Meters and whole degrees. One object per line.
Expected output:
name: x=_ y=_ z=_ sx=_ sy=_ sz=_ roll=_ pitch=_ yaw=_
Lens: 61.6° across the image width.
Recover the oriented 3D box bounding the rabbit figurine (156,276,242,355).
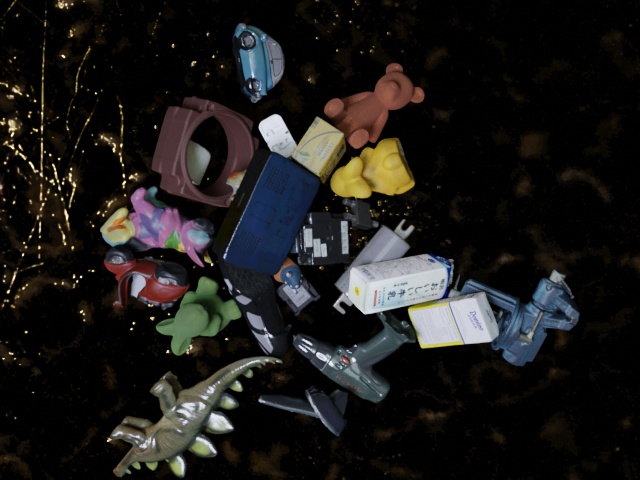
rabbit figurine: x=-0.266 y=0.158 z=1.130 sx=0.159 sy=0.170 sz=0.121 roll=-36 pitch=87 yaw=2

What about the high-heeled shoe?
high-heeled shoe: x=-0.147 y=0.143 z=1.158 sx=0.249 sy=0.145 sz=0.086 roll=48 pitch=51 yaw=8

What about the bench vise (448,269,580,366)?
bench vise: x=0.388 y=0.137 z=1.097 sx=0.241 sy=0.129 sz=0.223 roll=23 pitch=122 yaw=10

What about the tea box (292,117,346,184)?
tea box: x=0.002 y=-0.181 z=1.114 sx=0.068 sy=0.169 sz=0.098 roll=34 pitch=94 yaw=5

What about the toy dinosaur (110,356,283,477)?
toy dinosaur: x=-0.288 y=0.379 z=1.169 sx=0.198 sy=0.105 sz=0.471 roll=43 pitch=102 yaw=-5

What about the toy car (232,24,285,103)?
toy car: x=-0.127 y=-0.384 z=1.160 sx=0.103 sy=0.109 sz=0.161 roll=-14 pitch=98 yaw=-15

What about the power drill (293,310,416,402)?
power drill: x=0.083 y=0.223 z=1.137 sx=0.232 sy=0.086 sz=0.207 roll=42 pitch=102 yaw=-1

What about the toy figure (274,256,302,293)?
toy figure: x=-0.088 y=0.055 z=1.143 sx=0.155 sy=0.064 sz=0.058 roll=30 pitch=85 yaw=37

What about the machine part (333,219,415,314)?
machine part: x=0.112 y=0.054 z=1.153 sx=0.079 sy=0.079 sz=0.243 roll=40 pitch=93 yaw=3

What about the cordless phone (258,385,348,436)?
cordless phone: x=-0.039 y=0.344 z=1.122 sx=0.184 sy=0.146 sz=0.088 roll=10 pitch=80 yaw=-2

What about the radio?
radio: x=-0.104 y=-0.051 z=1.059 sx=0.131 sy=0.073 sz=0.229 roll=23 pitch=94 yaw=-33

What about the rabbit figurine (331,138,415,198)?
rabbit figurine: x=0.100 y=-0.131 z=1.132 sx=0.173 sy=0.162 sz=0.121 roll=-15 pitch=101 yaw=21

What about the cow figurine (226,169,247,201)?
cow figurine: x=-0.116 y=-0.075 z=1.133 sx=0.194 sy=0.086 sz=0.127 roll=39 pitch=78 yaw=-31

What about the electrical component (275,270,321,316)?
electrical component: x=-0.059 y=0.098 z=1.179 sx=0.075 sy=0.048 sz=0.119 roll=-36 pitch=89 yaw=2

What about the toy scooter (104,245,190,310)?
toy scooter: x=-0.372 y=0.097 z=1.134 sx=0.184 sy=0.075 sz=0.135 roll=21 pitch=108 yaw=-5

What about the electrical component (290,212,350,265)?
electrical component: x=-0.002 y=-0.003 z=1.138 sx=0.134 sy=0.058 sz=0.114 roll=1 pitch=86 yaw=-37

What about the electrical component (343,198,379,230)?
electrical component: x=0.089 y=-0.056 z=1.165 sx=0.094 sy=0.021 sz=0.063 roll=15 pitch=62 yaw=-34

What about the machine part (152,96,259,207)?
machine part: x=-0.230 y=-0.177 z=1.111 sx=0.087 sy=0.201 sz=0.201 roll=17 pitch=91 yaw=40

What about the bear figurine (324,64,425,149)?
bear figurine: x=0.120 y=-0.285 z=1.131 sx=0.196 sy=0.132 sz=0.120 roll=-37 pitch=89 yaw=9

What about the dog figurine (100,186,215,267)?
dog figurine: x=-0.337 y=-0.005 z=1.169 sx=0.219 sy=0.108 sz=0.191 roll=44 pitch=92 yaw=0
